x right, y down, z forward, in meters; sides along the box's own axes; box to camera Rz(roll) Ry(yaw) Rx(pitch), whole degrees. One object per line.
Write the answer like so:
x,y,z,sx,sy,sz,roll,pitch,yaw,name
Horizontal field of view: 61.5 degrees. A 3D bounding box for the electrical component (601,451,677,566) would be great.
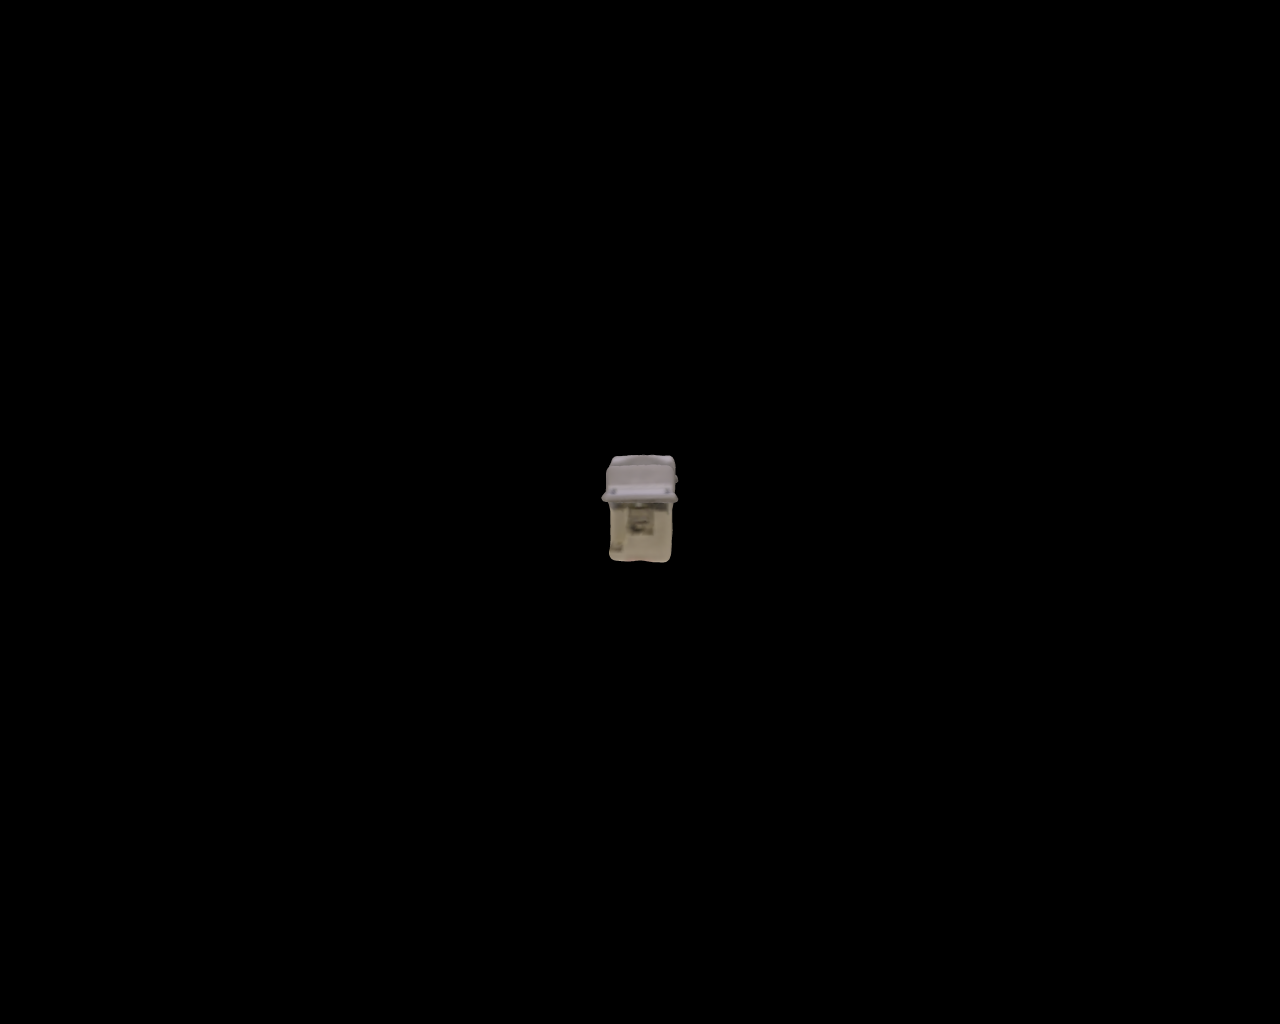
0.001,-0.003,0.650,0.042,0.063,0.081,1,11,4,electrical component
